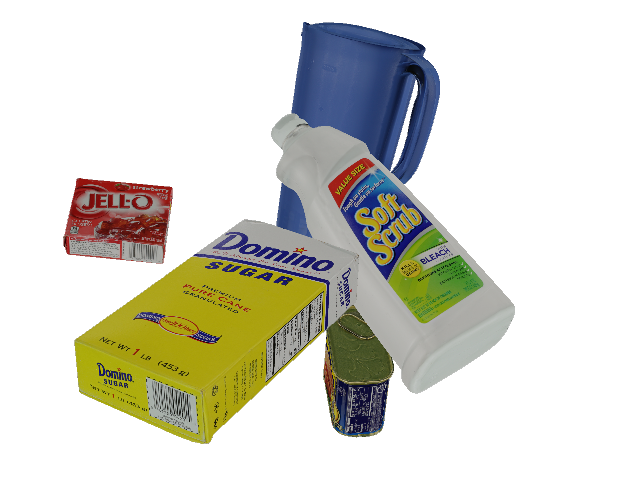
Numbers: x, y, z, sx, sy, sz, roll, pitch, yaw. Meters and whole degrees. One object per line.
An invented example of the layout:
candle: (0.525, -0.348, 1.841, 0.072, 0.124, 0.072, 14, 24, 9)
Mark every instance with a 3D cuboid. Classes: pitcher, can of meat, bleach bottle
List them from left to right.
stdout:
pitcher: (0.032, -0.107, 1.154, 0.145, 0.243, 0.149, 9, 17, -7)
can of meat: (0.034, 0.127, 1.032, 0.057, 0.084, 0.102, -3, 41, -7)
bleach bottle: (0.036, -0.005, 0.843, 0.102, 0.251, 0.068, -27, -28, -25)

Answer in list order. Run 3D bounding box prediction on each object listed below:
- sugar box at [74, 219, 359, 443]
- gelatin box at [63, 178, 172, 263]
sugar box: (-0.057, 0.048, 0.659, 0.093, 0.048, 0.176, 18, 36, 25)
gelatin box: (-0.182, -0.019, 0.964, 0.089, 0.073, 0.030, 6, -43, -6)
